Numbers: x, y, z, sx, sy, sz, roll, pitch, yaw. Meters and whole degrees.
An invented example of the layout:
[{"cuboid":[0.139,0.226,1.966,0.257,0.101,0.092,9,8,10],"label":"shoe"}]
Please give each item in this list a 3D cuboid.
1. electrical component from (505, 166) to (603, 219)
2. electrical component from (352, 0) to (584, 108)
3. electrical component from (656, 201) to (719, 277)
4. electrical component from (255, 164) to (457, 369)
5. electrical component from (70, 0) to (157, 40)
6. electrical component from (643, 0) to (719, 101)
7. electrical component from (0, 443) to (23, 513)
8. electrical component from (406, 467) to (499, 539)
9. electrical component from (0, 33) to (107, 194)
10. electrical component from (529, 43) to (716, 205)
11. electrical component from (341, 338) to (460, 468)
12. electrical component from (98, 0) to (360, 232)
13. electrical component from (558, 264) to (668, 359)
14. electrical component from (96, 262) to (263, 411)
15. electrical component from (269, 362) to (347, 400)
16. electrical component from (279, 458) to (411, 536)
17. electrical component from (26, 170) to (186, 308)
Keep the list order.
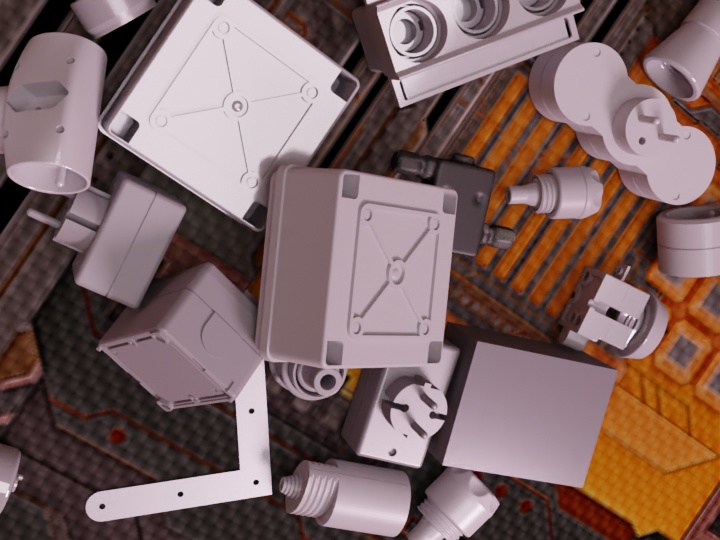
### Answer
[{"cuboid":[0.125,-0.050,0.703,0.061,0.035,0.035,-3,102,-14],"label":"electrical component"},{"cuboid":[0.062,-0.156,0.645,0.121,0.063,0.078,-23,107,-12],"label":"electrical component"},{"cuboid":[0.272,-0.010,0.747,0.138,0.052,0.073,-10,104,-15],"label":"electrical component"},{"cuboid":[0.000,0.000,0.614,0.109,0.056,0.108,5,91,-49],"label":"electrical component"},{"cuboid":[-0.143,-0.161,0.590,0.045,0.045,0.055,-32,109,-9],"label":"electrical component"},{"cuboid":[0.224,-0.150,0.709,0.044,0.044,0.065,42,83,-20],"label":"electrical component"},{"cuboid":[-0.234,0.115,0.623,0.078,0.040,0.040,20,95,-20],"label":"electrical component"},{"cuboid":[0.059,0.163,0.723,0.062,0.043,0.043,-44,110,-4],"label":"electrical component"},{"cuboid":[-0.181,-0.084,0.590,0.079,0.043,0.077,-3,71,17],"label":"electrical component"},{"cuboid":[0.177,-0.092,0.689,0.138,0.074,0.052,36,89,-21],"label":"electrical component"},{"cuboid":[0.031,0.084,0.680,0.047,0.076,0.083,16,96,-20],"label":"electrical component"},{"cuboid":[-0.076,-0.096,0.619,0.109,0.056,0.108,34,90,-21],"label":"electrical component"},{"cuboid":[0.174,0.031,0.730,0.055,0.048,0.066,25,93,-13],"label":"electrical component"},{"cuboid":[-0.102,0.038,0.628,0.061,0.096,0.061,47,56,-21],"label":"electrical component"},{"cuboid":[-0.028,0.060,0.664,0.048,0.062,0.048,-4,102,-17],"label":"electrical component"},{"cuboid":[-0.013,0.145,0.696,0.081,0.043,0.043,14,97,-19],"label":"electrical component"},{"cuboid":[-0.150,-0.026,0.615,0.077,0.047,0.065,26,93,-20],"label":"electrical component"}]
